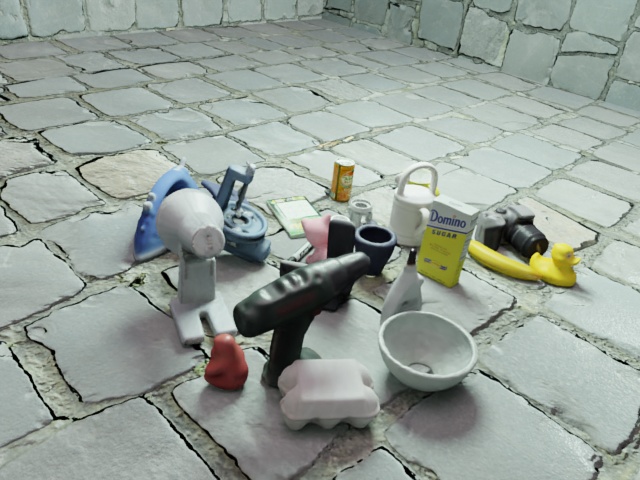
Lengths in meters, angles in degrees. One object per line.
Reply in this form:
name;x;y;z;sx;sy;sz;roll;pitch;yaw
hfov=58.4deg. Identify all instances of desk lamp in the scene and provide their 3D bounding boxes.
desk lamp;-0.212;0.037;1.011;0.118;0.214;0.202;-8;34;-23

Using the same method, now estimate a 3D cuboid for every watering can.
watering can;0.214;-0.095;1.331;0.101;0.194;0.172;-16;38;-32

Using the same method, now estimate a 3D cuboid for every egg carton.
egg carton;0.012;0.234;0.869;0.150;0.069;0.107;0;31;-10

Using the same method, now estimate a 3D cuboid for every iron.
iron;-0.338;-0.074;1.241;0.118;0.141;0.258;10;31;6

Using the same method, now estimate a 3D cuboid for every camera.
camera;0.462;-0.021;1.347;0.143;0.101;0.136;-5;33;-19

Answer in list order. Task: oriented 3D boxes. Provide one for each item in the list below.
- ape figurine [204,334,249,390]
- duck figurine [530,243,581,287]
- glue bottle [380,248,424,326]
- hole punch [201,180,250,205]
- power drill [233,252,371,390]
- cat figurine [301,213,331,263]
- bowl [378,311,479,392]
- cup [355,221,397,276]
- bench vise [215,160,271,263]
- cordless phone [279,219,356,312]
ape figurine;-0.147;0.185;0.897;0.076;0.092;0.078;31;39;34
duck figurine;0.522;0.045;1.264;0.104;0.086;0.078;23;35;25
glue bottle;0.156;0.090;1.035;0.078;0.173;0.037;-12;36;-28
hole punch;-0.222;-0.094;1.346;0.101;0.091;0.108;-14;37;-31
power drill;-0.027;0.129;0.900;0.230;0.208;0.075;-15;37;-31
cat figurine;0.011;0.004;1.202;0.067;0.118;0.127;-15;37;-31
bowl;0.174;0.197;0.956;0.167;0.075;0.167;5;31;-3
cup;0.111;0.020;1.217;0.091;0.095;0.117;4;31;-4
bench vise;-0.200;-0.059;1.166;0.207;0.220;0.121;2;31;-7
cordless phone;-0.001;0.031;1.090;0.147;0.185;0.094;10;31;6
